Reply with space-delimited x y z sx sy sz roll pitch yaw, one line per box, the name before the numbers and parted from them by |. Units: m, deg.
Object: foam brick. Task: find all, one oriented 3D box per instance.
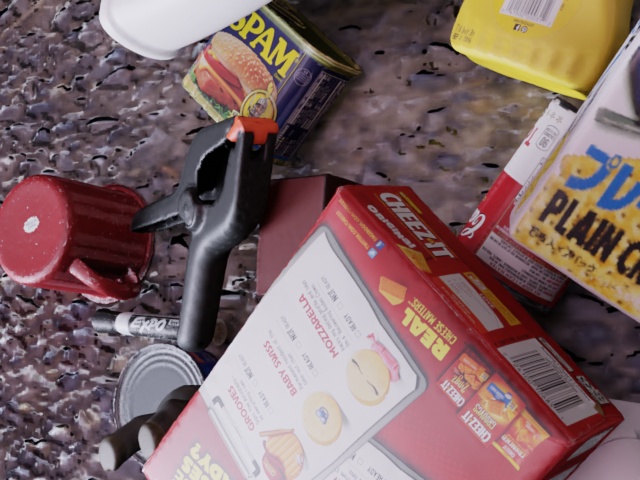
foam brick | -0.005 0.001 0.685 0.051 0.052 0.078 -2 82 33

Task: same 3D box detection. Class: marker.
marker | -0.120 0.063 0.773 0.121 0.020 0.020 2 84 34

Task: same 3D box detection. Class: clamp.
clamp | -0.080 -0.023 0.709 0.120 0.039 0.172 50 127 32

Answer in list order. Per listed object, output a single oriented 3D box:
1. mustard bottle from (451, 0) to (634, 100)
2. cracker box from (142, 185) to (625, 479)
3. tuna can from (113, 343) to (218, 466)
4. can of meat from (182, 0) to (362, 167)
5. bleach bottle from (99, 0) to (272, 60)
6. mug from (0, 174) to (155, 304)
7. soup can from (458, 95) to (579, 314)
mustard bottle | 0.152 -0.182 0.606 0.096 0.058 0.192 26 97 33
cracker box | 0.022 0.104 0.541 0.164 0.071 0.214 49 120 26
tuna can | -0.102 0.116 0.744 0.086 0.033 0.086 -6 79 33
can of meat | -0.035 -0.112 0.723 0.102 0.057 0.084 47 111 29
bleach bottle | -0.048 -0.175 0.640 0.251 0.068 0.102 2 72 57
mug | -0.176 0.005 0.782 0.117 0.081 0.093 46 108 30
soup can | 0.129 -0.019 0.590 0.069 0.068 0.102 41 105 31
